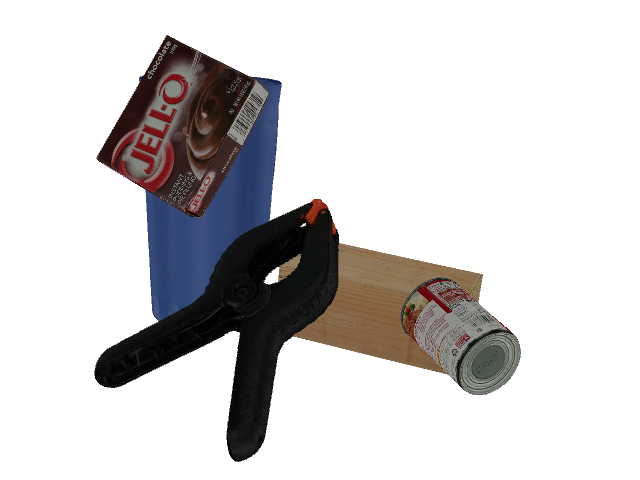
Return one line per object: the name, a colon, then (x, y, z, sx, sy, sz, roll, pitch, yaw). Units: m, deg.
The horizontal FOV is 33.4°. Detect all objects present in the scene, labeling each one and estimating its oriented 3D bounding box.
clamp: (-0.037, 0.048, 0.623, 0.120, 0.171, 0.039, 34, -21, 31)
pitcher: (-0.101, -0.042, 1.034, 0.149, 0.243, 0.145, -2, 15, -16)
wood block: (0.063, 0.070, 1.175, 0.206, 0.091, 0.090, 13, 22, 17)
soup can: (0.127, 0.086, 0.974, 0.068, 0.068, 0.102, 0, 25, -28)
pudding box: (-0.104, -0.086, 0.811, 0.090, 0.113, 0.039, 29, -3, 22)
